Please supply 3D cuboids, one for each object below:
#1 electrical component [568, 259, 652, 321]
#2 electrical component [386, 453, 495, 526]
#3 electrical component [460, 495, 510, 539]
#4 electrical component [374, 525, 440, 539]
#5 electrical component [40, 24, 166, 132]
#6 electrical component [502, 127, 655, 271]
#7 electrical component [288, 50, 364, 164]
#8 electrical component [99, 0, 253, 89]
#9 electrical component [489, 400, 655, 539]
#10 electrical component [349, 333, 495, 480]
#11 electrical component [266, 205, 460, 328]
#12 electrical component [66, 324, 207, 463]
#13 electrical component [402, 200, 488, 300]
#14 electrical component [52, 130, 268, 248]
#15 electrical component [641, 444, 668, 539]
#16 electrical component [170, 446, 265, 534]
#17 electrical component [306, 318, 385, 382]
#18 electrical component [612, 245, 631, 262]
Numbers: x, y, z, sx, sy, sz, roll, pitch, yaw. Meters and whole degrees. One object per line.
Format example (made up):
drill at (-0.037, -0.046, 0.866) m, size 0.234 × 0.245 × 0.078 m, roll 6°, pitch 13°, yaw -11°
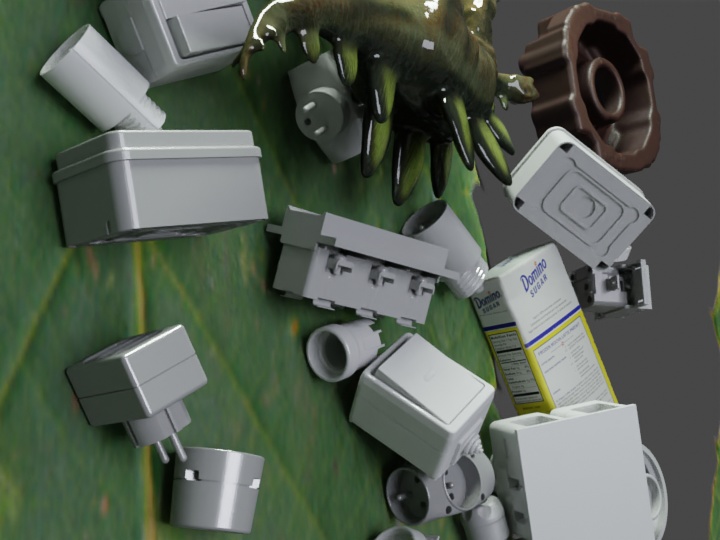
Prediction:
electrical component at (0.228, 0.018, 0.993) m, size 0.064 × 0.081 × 0.042 m, roll 5°, pitch 75°, yaw -20°
electrical component at (0.057, 0.144, 0.810) m, size 0.077 × 0.044 × 0.079 m, roll -7°, pitch 80°, yaw -45°
electrical component at (0.101, 0.210, 0.843) m, size 0.035 × 0.035 × 0.061 m, roll -23°, pitch 99°, yaw -45°
electrical component at (0.037, 0.215, 0.772) m, size 0.055 × 0.048 × 0.066 m, roll 50°, pitch 50°, yaw -33°
electrical component at (-0.154, -0.109, 0.672) m, size 0.081 × 0.043 × 0.043 m, roll 45°, pitch 52°, yaw -27°
electrical component at (0.191, -0.063, 0.947) m, size 0.113 × 0.078 × 0.057 m, roll 35°, pitch 16°, yaw -14°
electrical component at (-0.023, -0.117, 0.792) m, size 0.077 × 0.043 × 0.079 m, roll 63°, pitch 25°, yaw -11°
electrical component at (-0.111, -0.164, 0.716) m, size 0.096 × 0.061 × 0.061 m, roll -26°, pitch 98°, yaw -45°
electrical component at (0.172, 0.206, 0.858) m, size 0.105 × 0.060 × 0.186 m, roll -9°, pitch 91°, yaw -19°
electrical component at (0.050, 0.097, 0.771) m, size 0.096 × 0.061 × 0.062 m, roll 32°, pitch 44°, yaw 20°
electrical component at (0.000, 0.000, 0.773) m, size 0.121 × 0.079 × 0.063 m, roll 15°, pitch 89°, yaw -41°
electrical component at (-0.125, 0.080, 0.636) m, size 0.047 × 0.066 × 0.076 m, roll -30°, pitch 101°, yaw -44°
electrical component at (0.074, -0.012, 0.868) m, size 0.081 × 0.043 × 0.043 m, roll 51°, pitch 50°, yaw -22°
electrical component at (-0.122, -0.051, 0.664) m, size 0.113 × 0.078 × 0.057 m, roll -7°, pitch 88°, yaw -45°
electrical component at (0.230, 0.202, 0.951) m, size 0.108 × 0.060 × 0.108 m, roll 13°, pitch 70°, yaw -42°
electrical component at (-0.089, 0.137, 0.664) m, size 0.055 × 0.055 × 0.047 m, roll 19°, pitch 70°, yaw -40°
electrical component at (-0.009, 0.056, 0.774) m, size 0.046 × 0.040 × 0.040 m, roll -16°, pitch 90°, yaw -51°
electrical component at (0.233, -0.038, 1.019) m, size 0.048 × 0.066 × 0.055 m, roll -3°, pitch 101°, yaw -20°
